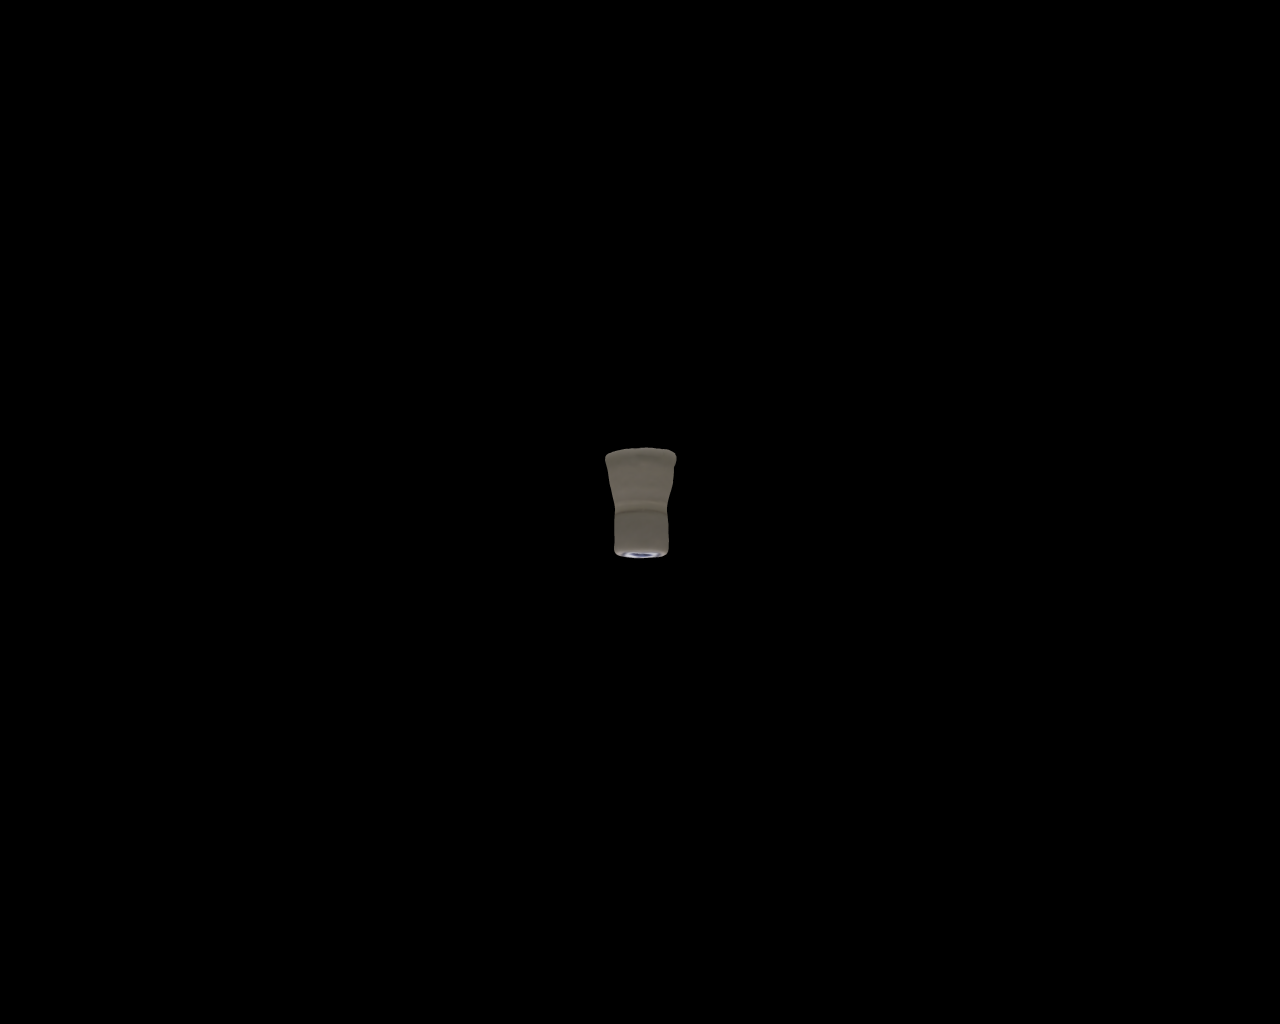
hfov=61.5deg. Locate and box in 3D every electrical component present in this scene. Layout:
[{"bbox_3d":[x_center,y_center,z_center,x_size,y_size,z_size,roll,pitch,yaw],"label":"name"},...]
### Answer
[{"bbox_3d":[0.001,-0.003,0.650,0.044,0.065,0.044,0,-11,0],"label":"electrical component"}]
